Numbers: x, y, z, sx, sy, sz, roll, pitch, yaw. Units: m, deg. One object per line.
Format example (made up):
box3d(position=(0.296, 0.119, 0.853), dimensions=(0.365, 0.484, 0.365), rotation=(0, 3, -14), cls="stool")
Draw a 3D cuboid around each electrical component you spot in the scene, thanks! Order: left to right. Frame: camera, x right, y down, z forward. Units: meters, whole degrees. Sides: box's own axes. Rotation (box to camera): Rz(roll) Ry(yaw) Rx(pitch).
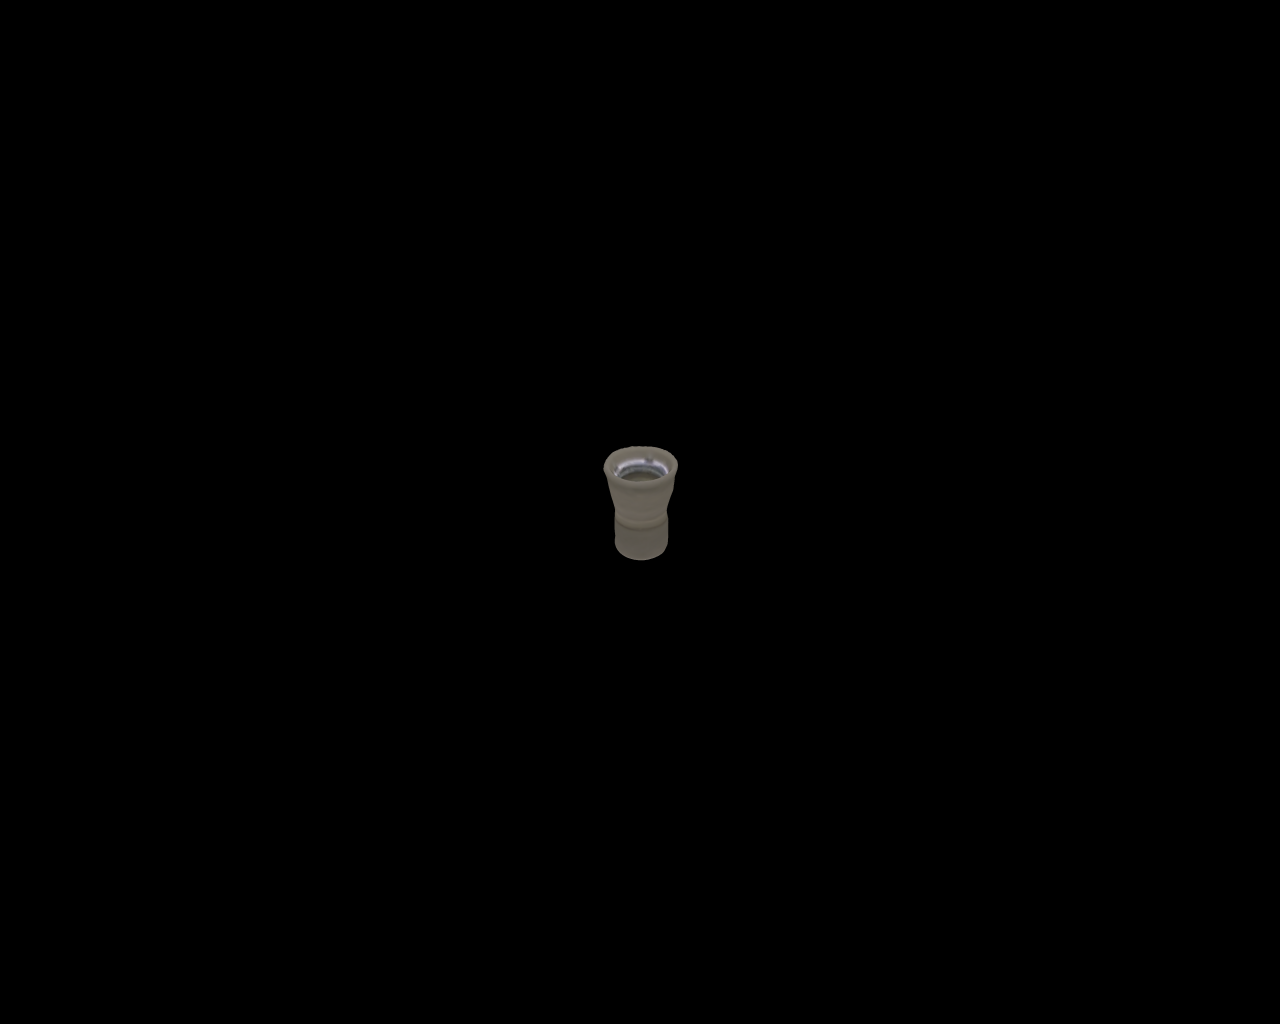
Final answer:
box3d(position=(0.001, -0.003, 0.650), dimensions=(0.044, 0.065, 0.044), rotation=(0, 34, 0), cls="electrical component")
